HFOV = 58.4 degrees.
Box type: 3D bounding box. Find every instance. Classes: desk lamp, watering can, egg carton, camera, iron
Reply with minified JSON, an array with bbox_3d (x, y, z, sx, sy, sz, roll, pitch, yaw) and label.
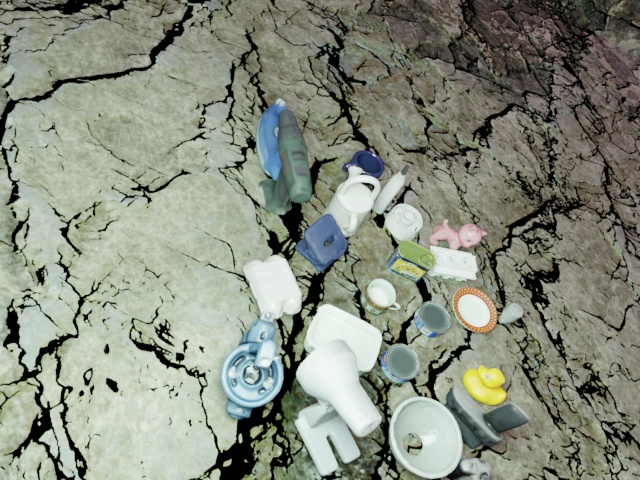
[{"bbox_3d":[0.032,0.322,1.112,0.118,0.213,0.203,-18,67,-31],"label":"desk lamp"},{"bbox_3d":[0.081,-0.105,1.428,0.101,0.194,0.172,-8,62,-26],"label":"watering can"},{"bbox_3d":[-0.105,0.106,1.289,0.107,0.069,0.150,-14,65,-29],"label":"egg carton"},{"bbox_3d":[0.280,0.512,1.161,0.137,0.100,0.143,16,54,-12],"label":"camera"},{"bbox_3d":[-0.099,-0.284,1.505,0.119,0.141,0.258,-5,61,-25],"label":"iron"}]

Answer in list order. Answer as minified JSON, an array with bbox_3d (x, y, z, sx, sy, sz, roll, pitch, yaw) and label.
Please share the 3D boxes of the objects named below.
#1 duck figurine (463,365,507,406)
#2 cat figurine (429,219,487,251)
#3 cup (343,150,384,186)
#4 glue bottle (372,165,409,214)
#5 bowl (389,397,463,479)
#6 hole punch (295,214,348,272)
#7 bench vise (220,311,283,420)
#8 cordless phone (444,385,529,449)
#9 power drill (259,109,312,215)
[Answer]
[{"bbox_3d":[0.398,0.334,1.337,0.104,0.086,0.078,39,52,6],"label":"duck figurine"},{"bbox_3d":[0.377,-0.016,1.540,0.128,0.117,0.067,27,52,-4],"label":"cat figurine"},{"bbox_3d":[0.105,-0.181,1.551,0.118,0.095,0.091,-7,61,-26],"label":"cup"},{"bbox_3d":[0.195,-0.142,1.513,0.037,0.173,0.078,38,52,5],"label":"glue bottle"},{"bbox_3d":[0.210,0.422,1.207,0.168,0.074,0.167,11,55,-16],"label":"bowl"},{"bbox_3d":[0.013,0.005,1.392,0.101,0.091,0.109,43,53,9],"label":"hole punch"},{"bbox_3d":[-0.129,0.220,1.109,0.122,0.219,0.207,4,57,-20],"label":"bench vise"},{"bbox_3d":[0.358,0.364,1.238,0.147,0.185,0.094,43,53,8],"label":"cordless phone"},{"bbox_3d":[-0.085,-0.169,1.392,0.076,0.208,0.229,-5,60,-25],"label":"power drill"}]
